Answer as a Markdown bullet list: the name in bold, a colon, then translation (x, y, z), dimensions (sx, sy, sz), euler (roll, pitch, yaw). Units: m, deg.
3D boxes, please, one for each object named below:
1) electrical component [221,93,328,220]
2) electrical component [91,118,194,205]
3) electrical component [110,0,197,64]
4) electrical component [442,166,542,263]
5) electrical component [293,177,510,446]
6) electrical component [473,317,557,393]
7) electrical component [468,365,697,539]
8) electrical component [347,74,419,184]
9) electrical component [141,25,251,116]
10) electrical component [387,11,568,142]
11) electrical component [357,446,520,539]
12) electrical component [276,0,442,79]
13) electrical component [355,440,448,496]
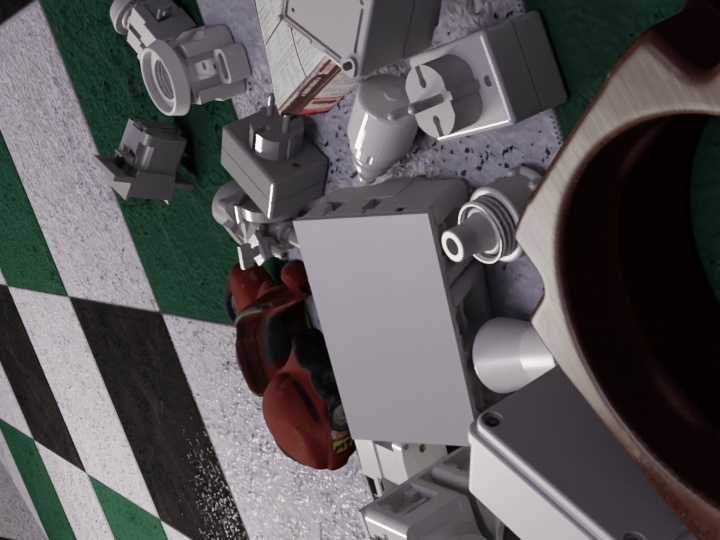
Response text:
- **electrical component**: translation (-0.059, -0.088, 0.748), dimensions (0.065, 0.047, 0.076), euler (48, 149, 26)
- **electrical component**: translation (-0.183, -0.095, 0.927), dimensions (0.042, 0.081, 0.063), euler (39, 114, 39)
- **electrical component**: translation (-0.163, -0.191, 0.843), dimensions (0.055, 0.048, 0.066), euler (50, 149, 10)
- **electrical component**: translation (0.072, -0.024, 0.564), dimensions (0.048, 0.062, 0.048), euler (40, 143, 38)
- **electrical component**: translation (0.029, 0.025, 0.653), dimensions (0.089, 0.062, 0.150), euler (-2, 114, 30)
- **electrical component**: translation (0.100, 0.046, 0.599), dimensions (0.065, 0.044, 0.044), euler (-11, 103, 56)
- **electrical component**: translation (0.126, 0.096, 0.522), dimensions (0.109, 0.109, 0.056), euler (39, 146, 38)
- **electrical component**: translation (0.012, -0.081, 0.642), dimensions (0.040, 0.040, 0.078), euler (51, 149, 22)
- **electrical component**: translation (-0.126, -0.149, 0.803), dimensions (0.078, 0.057, 0.058), euler (16, 126, 54)
- **electrical component**: translation (0.049, -0.089, 0.534), dimensions (0.066, 0.077, 0.047), euler (-4, 109, 60)
- **electrical component**: translation (0.084, 0.218, 0.696), dimensions (0.060, 0.105, 0.186), euler (5, 117, 58)
- **electrical component**: translation (0.007, -0.152, 0.510), dimensions (0.062, 0.061, 0.096), euler (42, 141, 27)
- **electrical component**: translation (0.030, 0.128, 0.782), dimensions (0.064, 0.042, 0.081), euler (15, 126, 53)
